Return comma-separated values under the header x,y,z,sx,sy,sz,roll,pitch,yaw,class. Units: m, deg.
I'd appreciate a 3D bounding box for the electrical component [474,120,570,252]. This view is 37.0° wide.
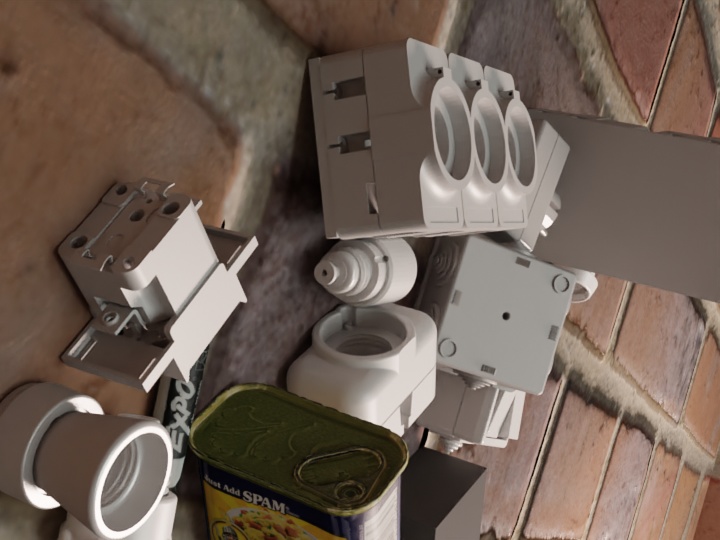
x,y,z,sx,sy,sz,roll,pitch,yaw,class
0.114,-0.050,0.746,0.076,0.047,0.083,36,70,-43,electrical component

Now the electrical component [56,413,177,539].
x,y,z,sx,sy,sz,roll,pitch,yaw,class
-0.095,0.090,0.437,0.048,0.048,0.062,17,81,-64,electrical component

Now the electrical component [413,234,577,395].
x,y,z,sx,sy,sz,roll,pitch,yaw,class
0.085,0.029,0.698,0.048,0.100,0.099,3,-106,71,electrical component

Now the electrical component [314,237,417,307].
x,y,z,sx,sy,sz,roll,pitch,yaw,class
0.000,0.000,0.579,0.078,0.040,0.040,-5,108,-62,electrical component

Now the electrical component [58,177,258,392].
x,y,z,sx,sy,sz,roll,pitch,yaw,class
-0.082,0.003,0.420,0.081,0.042,0.063,-57,146,-33,electrical component

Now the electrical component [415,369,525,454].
x,y,z,sx,sy,sz,roll,pitch,yaw,class
0.084,0.088,0.768,0.062,0.061,0.096,25,81,-63,electrical component

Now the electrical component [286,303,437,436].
x,y,z,sx,sy,sz,roll,pitch,yaw,class
0.002,0.059,0.600,0.095,0.054,0.059,-41,138,-49,electrical component

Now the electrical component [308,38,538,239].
x,y,z,sx,sy,sz,roll,pitch,yaw,class
0.041,-0.064,0.572,0.150,0.062,0.089,-5,89,-63,electrical component

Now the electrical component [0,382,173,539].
x,y,z,sx,sy,sz,roll,pitch,yaw,class
-0.104,0.069,0.395,0.045,0.055,0.045,-41,140,-49,electrical component

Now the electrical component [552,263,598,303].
x,y,z,sx,sy,sz,roll,pitch,yaw,class
0.186,-0.005,0.938,0.066,0.048,0.055,64,40,-54,electrical component

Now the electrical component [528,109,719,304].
x,y,z,sx,sy,sz,roll,pitch,yaw,class
0.199,-0.050,0.777,0.060,0.186,0.105,-17,119,-60,electrical component
